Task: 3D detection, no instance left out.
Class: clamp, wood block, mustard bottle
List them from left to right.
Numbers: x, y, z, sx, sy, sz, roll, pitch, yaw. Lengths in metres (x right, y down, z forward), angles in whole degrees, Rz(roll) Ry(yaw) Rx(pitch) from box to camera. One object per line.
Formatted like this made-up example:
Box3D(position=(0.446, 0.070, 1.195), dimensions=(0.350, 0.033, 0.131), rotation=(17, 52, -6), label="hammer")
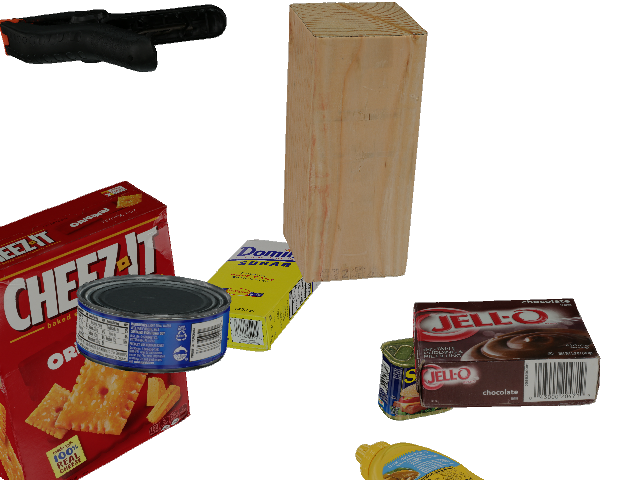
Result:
Box3D(position=(-0.158, -0.154, 0.796), dimensions=(0.172, 0.039, 0.120), rotation=(11, 22, 29), label="clamp")
Box3D(position=(0.024, -0.079, 0.862), dimensions=(0.090, 0.206, 0.091), rotation=(-4, 28, -12), label="wood block")
Box3D(position=(0.099, 0.231, 0.970), dimensions=(0.096, 0.058, 0.192), rotation=(-14, 24, -36), label="mustard bottle")

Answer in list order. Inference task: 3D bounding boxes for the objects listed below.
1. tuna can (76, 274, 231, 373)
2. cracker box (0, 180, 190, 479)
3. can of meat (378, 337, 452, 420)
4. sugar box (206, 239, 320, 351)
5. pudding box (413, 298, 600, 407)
Box3D(position=(-0.094, 0.046, 0.599), dimensions=(0.086, 0.034, 0.086), rotation=(5, 12, -1), label="tuna can")
Box3D(position=(-0.194, 0.081, 0.858), dimensions=(0.163, 0.214, 0.072), rotation=(-25, 37, -36), label="cracker box")
Box3D(position=(0.123, 0.170, 1.323), dimensions=(0.102, 0.084, 0.057), rotation=(-6, 27, -21), label="can of meat")
Box3D(position=(-0.066, 0.053, 1.116), dimensions=(0.093, 0.048, 0.176), rotation=(6, 27, 17), label="sugar box")
Box3D(position=(0.118, 0.072, 0.700), dimensions=(0.113, 0.039, 0.090), rotation=(0, 22, 2), label="pudding box")
